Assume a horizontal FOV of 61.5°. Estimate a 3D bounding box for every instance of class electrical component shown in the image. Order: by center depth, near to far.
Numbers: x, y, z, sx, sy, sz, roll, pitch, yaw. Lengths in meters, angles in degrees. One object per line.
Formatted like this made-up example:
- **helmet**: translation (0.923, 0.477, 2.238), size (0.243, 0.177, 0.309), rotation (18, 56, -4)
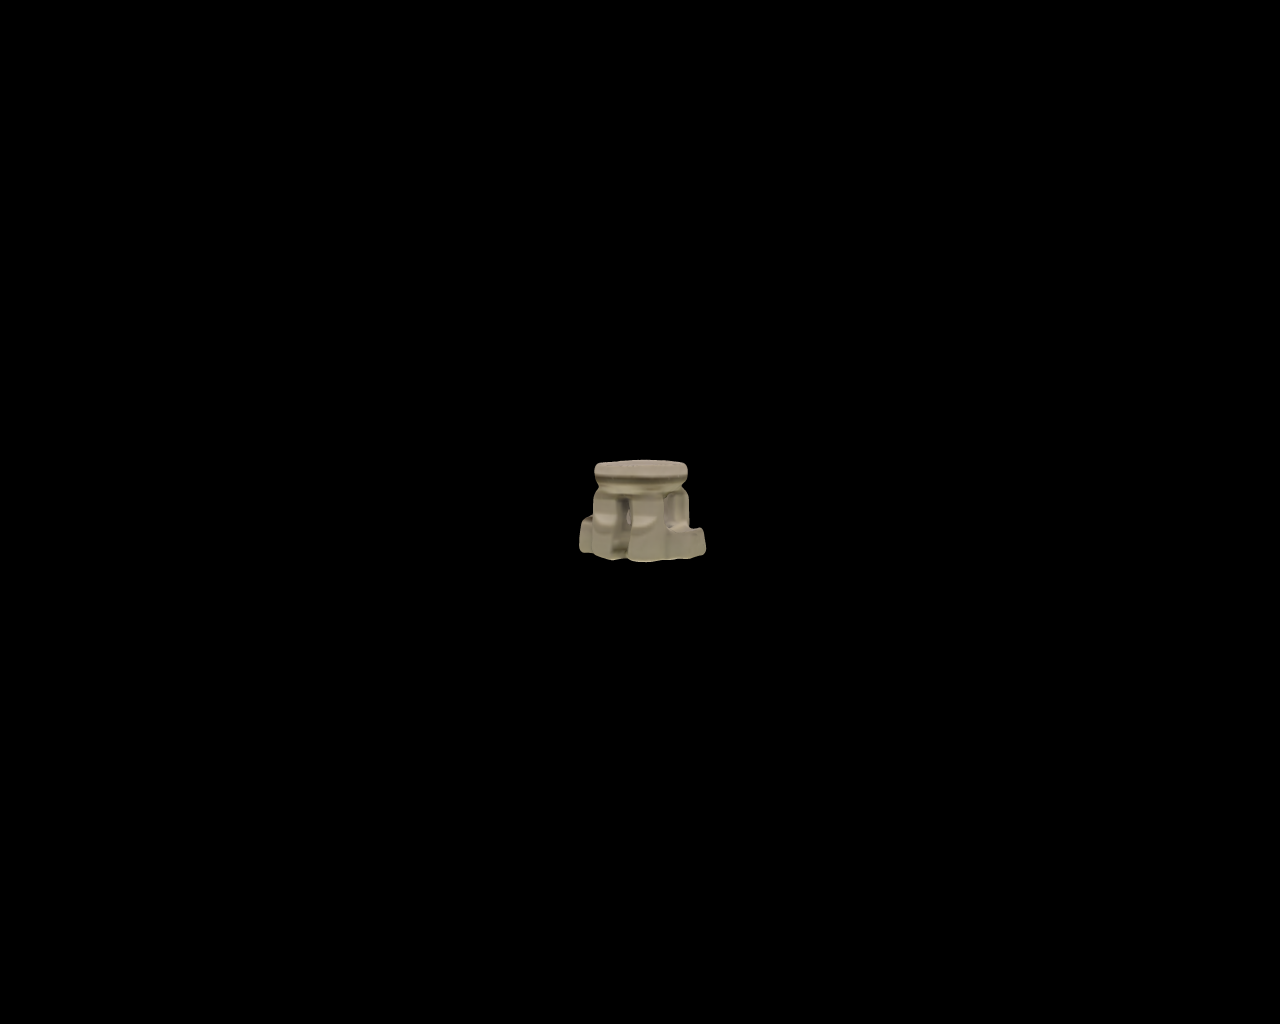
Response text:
- **electrical component**: translation (0.001, -0.003, 0.650), size (0.078, 0.057, 0.058), rotation (4, 8, 29)
